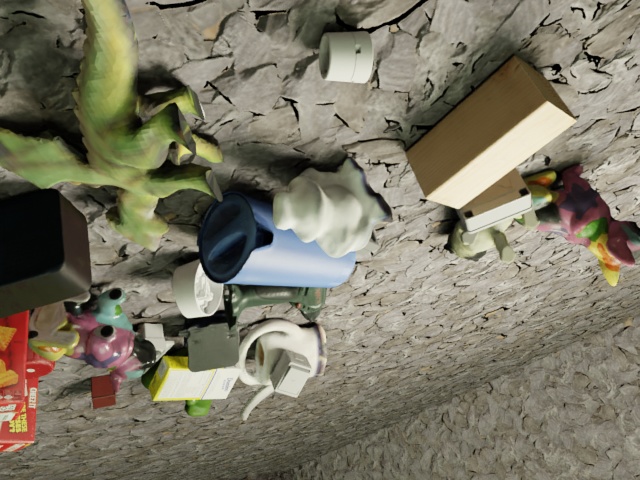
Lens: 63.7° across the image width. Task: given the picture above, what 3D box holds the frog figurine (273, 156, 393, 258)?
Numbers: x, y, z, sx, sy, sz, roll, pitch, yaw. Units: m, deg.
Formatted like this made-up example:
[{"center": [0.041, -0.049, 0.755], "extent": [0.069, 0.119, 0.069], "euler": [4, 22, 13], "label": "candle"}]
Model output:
[{"center": [0.002, -0.037, 0.736], "extent": [0.161, 0.137, 0.122], "euler": [-24, 4, -27], "label": "frog figurine"}]

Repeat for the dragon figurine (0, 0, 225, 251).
[{"center": [-0.243, -0.103, 0.555], "extent": [0.242, 0.125, 0.402], "euler": [-11, -32, 5], "label": "dragon figurine"}]

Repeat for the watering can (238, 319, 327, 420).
[{"center": [-0.098, 0.318, 1.279], "extent": [0.225, 0.340, 0.106], "euler": [-3, 37, -18], "label": "watering can"}]
